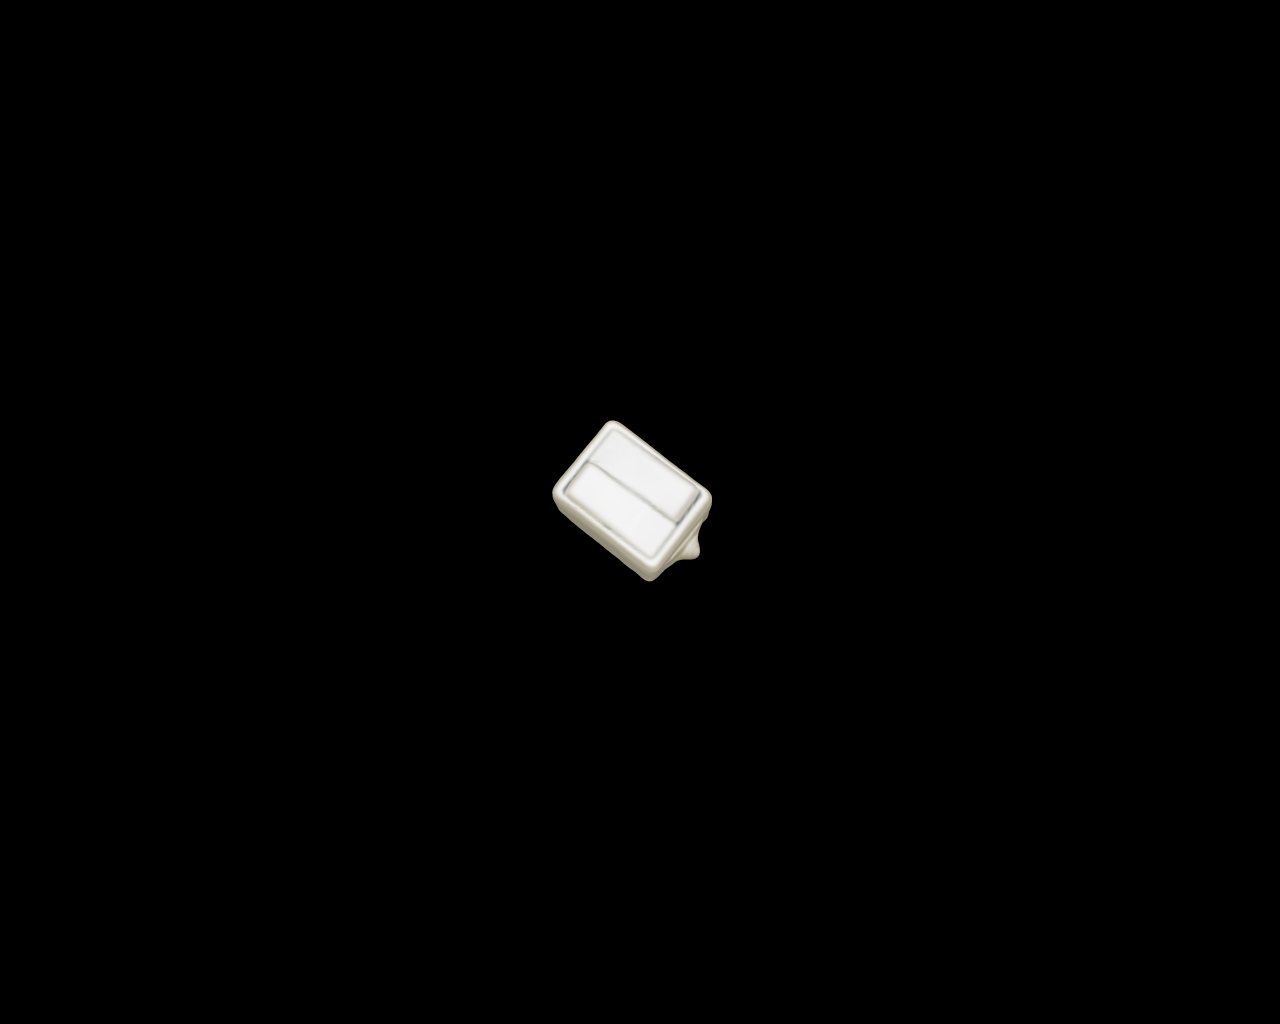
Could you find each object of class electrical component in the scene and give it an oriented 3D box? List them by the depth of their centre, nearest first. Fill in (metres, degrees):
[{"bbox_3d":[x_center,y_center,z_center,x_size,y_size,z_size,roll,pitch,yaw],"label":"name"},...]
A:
[{"bbox_3d":[0.001,-0.003,0.650,0.096,0.062,0.061,38,-9,7],"label":"electrical component"}]
